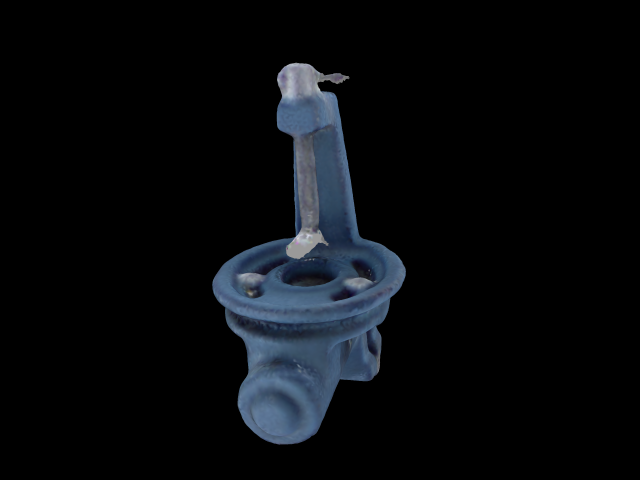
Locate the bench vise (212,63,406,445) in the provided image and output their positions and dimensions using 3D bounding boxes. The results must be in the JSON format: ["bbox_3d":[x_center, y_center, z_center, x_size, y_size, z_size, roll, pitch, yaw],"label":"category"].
[{"bbox_3d":[-0.008,0.001,0.400,0.121,0.220,0.207,0,5,-2],"label":"bench vise"}]
